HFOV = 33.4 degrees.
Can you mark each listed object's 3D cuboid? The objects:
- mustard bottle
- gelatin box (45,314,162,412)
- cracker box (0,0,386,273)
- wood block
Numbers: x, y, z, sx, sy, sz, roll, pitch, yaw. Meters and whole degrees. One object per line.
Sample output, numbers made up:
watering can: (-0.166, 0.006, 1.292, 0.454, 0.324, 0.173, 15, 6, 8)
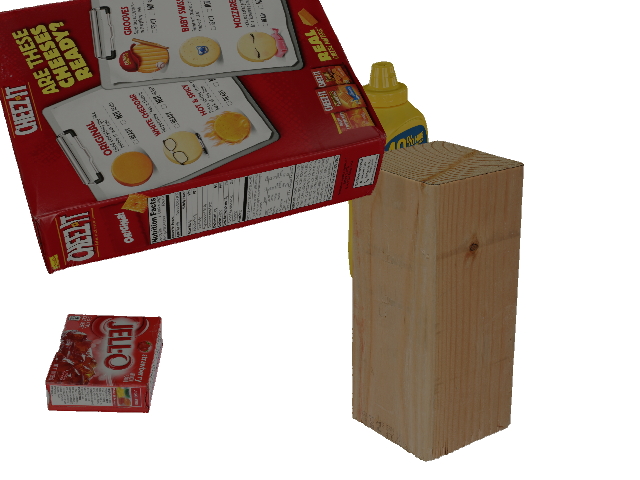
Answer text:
mustard bottle: (0.060, -0.063, 0.949, 0.058, 0.192, 0.096, 15, 30, 39)
gelatin box: (-0.158, 0.089, 0.793, 0.073, 0.030, 0.089, 2, 30, -1)
cracker box: (-0.088, -0.083, 0.675, 0.213, 0.164, 0.072, -14, -32, -15)
wood block: (0.083, 0.041, 0.782, 0.090, 0.206, 0.090, -14, 23, -35)
